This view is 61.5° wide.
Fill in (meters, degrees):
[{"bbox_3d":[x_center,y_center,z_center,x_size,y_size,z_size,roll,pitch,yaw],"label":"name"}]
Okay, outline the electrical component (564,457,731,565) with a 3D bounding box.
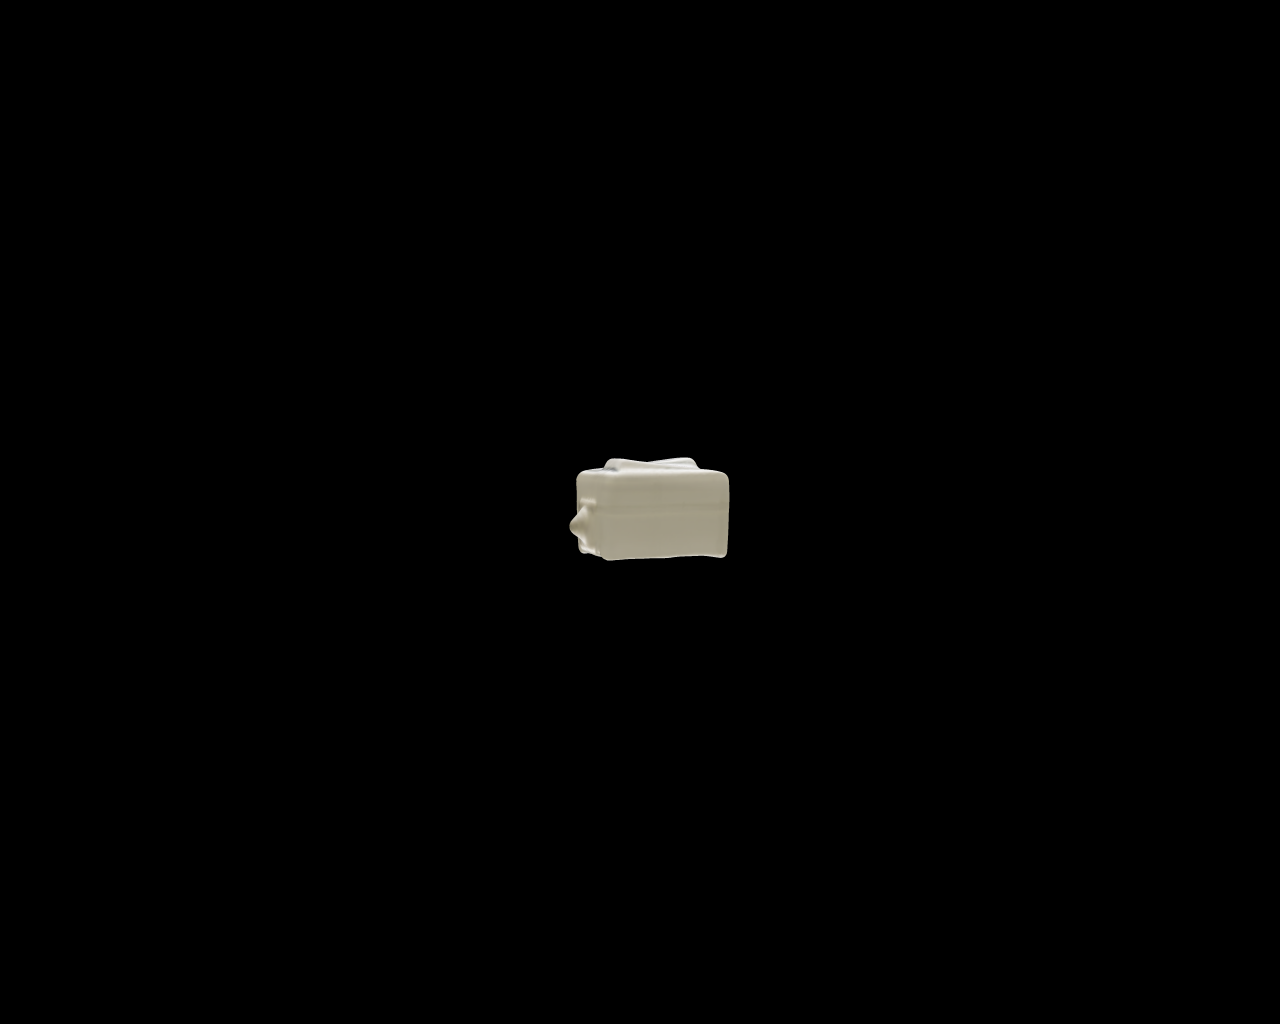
[{"bbox_3d":[0.001,-0.003,0.650,0.096,0.061,0.061,-1,4,-20],"label":"electrical component"}]
